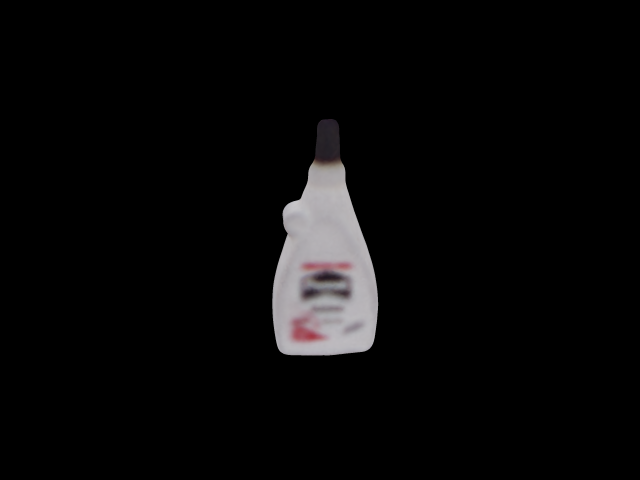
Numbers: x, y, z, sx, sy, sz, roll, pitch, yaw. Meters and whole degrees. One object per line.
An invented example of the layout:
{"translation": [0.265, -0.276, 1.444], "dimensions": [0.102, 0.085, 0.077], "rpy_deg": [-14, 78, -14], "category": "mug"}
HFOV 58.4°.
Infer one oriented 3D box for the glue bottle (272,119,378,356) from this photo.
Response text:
{"translation": [0.004, 0.001, 0.400], "dimensions": [0.078, 0.173, 0.037], "rpy_deg": [-3, 26, -7], "category": "glue bottle"}
